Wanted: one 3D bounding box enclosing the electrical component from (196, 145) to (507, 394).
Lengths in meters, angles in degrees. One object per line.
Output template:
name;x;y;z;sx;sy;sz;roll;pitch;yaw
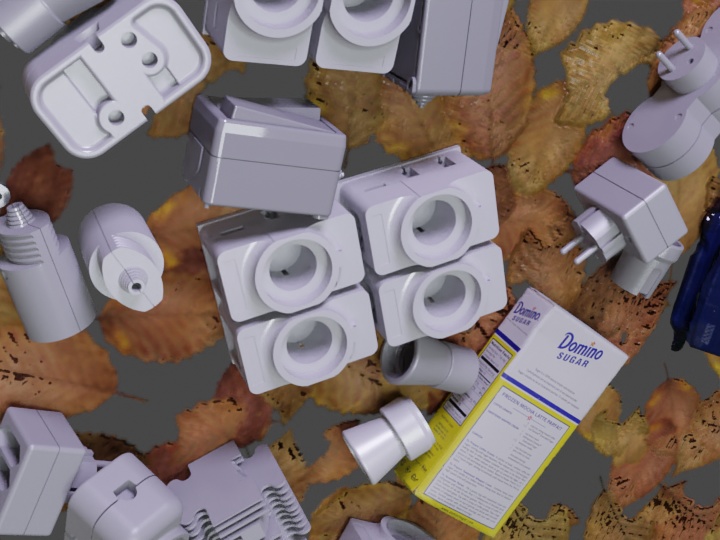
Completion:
electrical component;0.000;0.000;0.708;0.186;0.060;0.105;-18;118;-15

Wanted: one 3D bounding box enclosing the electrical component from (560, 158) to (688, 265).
electrical component;0.177;-0.032;0.765;0.077;0.065;0.047;-38;122;-3

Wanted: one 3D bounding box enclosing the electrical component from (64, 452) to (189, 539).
electrical component;-0.151;0.172;0.697;0.054;0.059;0.095;-36;157;-40

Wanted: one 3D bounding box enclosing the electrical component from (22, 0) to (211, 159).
electrical component;-0.137;-0.113;0.599;0.095;0.059;0.053;-37;122;-4

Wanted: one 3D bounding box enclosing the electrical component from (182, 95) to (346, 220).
electrical component;-0.052;-0.072;0.652;0.096;0.061;0.061;4;111;-25

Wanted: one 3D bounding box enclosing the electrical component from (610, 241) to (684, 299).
electrical component;0.214;-0.007;0.808;0.040;0.040;0.046;15;112;-28

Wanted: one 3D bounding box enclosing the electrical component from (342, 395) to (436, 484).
electrical component;0.021;0.123;0.781;0.055;0.045;0.045;-31;121;-8

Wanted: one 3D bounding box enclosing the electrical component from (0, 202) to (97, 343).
electrical component;-0.190;-0.002;0.636;0.043;0.043;0.081;-21;119;-13

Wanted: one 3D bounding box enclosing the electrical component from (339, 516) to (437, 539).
electrical component;0.027;0.229;0.828;0.089;0.050;0.055;21;103;-29

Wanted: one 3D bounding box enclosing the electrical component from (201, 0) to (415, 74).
electrical component;-0.018;-0.208;0.595;0.105;0.060;0.186;0;118;-23

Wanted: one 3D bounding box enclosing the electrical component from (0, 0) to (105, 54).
electrical component;-0.169;-0.149;0.581;0.065;0.044;0.044;-39;122;3

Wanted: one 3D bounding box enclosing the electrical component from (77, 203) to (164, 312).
electrical component;-0.139;-0.006;0.634;0.043;0.081;0.043;-9;116;-19

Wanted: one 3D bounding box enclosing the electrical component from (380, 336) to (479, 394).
electrical component;0.053;0.067;0.772;0.065;0.044;0.044;18;105;-33

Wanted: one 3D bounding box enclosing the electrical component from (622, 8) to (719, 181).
electrical component;0.233;-0.137;0.749;0.074;0.052;0.138;36;95;-31

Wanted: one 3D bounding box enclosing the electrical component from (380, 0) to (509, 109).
electrical component;0.051;-0.147;0.662;0.061;0.061;0.096;-4;114;-21

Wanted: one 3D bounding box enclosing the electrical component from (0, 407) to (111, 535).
electrical component;-0.196;0.131;0.693;0.077;0.047;0.065;14;107;-41
